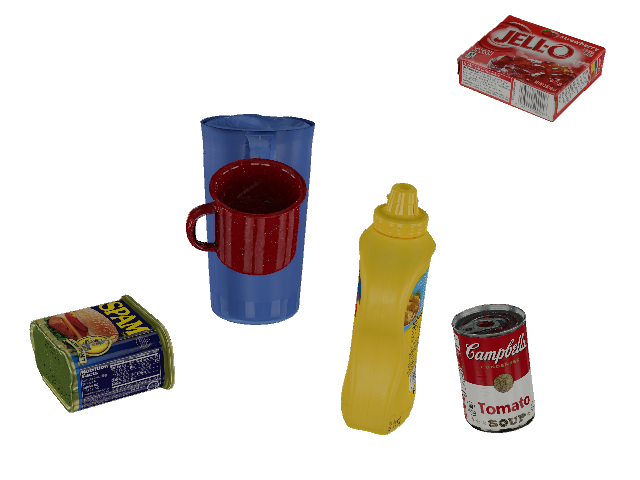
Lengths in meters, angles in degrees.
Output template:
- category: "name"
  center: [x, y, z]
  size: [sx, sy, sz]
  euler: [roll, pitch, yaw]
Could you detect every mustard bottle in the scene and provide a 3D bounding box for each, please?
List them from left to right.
- category: "mustard bottle"
  center: [0.054, 0.047, 0.826]
  size: [0.058, 0.192, 0.096]
  euler: [12, 25, 13]

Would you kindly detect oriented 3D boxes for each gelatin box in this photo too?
- category: "gelatin box"
  center: [0.162, -0.136, 0.827]
  size: [0.089, 0.030, 0.073]
  euler: [29, 54, 30]

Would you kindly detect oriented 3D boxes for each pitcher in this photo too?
- category: "pitcher"
  center: [-0.076, -0.025, 1.263]
  size: [0.145, 0.243, 0.148]
  euler: [13, 18, 37]

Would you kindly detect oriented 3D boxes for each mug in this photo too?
- category: "mug"
  center: [-0.073, -0.018, 1.030]
  size: [0.117, 0.081, 0.093]
  euler: [-13, 43, -20]

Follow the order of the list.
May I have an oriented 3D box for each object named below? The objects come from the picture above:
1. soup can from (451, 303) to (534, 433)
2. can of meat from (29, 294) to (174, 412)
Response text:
- category: "soup can"
  center: [0.162, 0.119, 0.996]
  size: [0.068, 0.102, 0.068]
  euler: [-9, 18, 3]
- category: "can of meat"
  center: [-0.177, 0.090, 0.855]
  size: [0.083, 0.057, 0.102]
  euler: [-13, 24, -29]
